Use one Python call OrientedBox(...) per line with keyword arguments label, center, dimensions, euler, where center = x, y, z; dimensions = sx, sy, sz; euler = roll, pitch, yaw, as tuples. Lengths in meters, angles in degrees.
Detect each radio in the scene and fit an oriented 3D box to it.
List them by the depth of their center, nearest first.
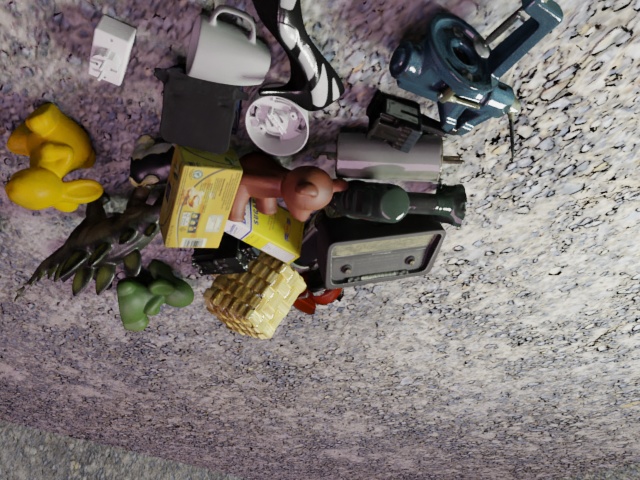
OrientedBox(label="radio", center=(0.109, 0.017, 1.015), dimensions=(0.230, 0.073, 0.131), euler=(-6, 136, -14))

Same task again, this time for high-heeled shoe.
OrientedBox(label="high-heeled shoe", center=(-0.013, -0.287, 0.714), dimensions=(0.145, 0.086, 0.248), euler=(-14, 133, -29))

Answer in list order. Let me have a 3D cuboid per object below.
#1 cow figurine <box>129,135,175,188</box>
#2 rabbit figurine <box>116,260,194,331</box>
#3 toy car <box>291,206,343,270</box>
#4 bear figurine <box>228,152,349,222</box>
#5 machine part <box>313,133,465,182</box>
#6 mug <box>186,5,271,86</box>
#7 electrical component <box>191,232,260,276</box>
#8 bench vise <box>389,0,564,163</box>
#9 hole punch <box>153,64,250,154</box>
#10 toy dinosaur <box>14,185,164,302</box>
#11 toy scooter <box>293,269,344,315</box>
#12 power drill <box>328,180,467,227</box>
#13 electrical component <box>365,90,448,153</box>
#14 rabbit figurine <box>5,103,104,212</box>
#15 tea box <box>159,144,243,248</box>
OrientedBox(label="cow figurine", center=(-0.239, -0.135, 0.903), dimensions=(0.167, 0.098, 0.068), euler=(-7, 135, 16))
OrientedBox(label="rabbit figurine", center=(-0.386, 0.119, 1.271), dimensions=(0.170, 0.121, 0.159), euler=(-6, 138, -16))
OrientedBox(label="toy car", center=(-0.002, -0.003, 1.081), dimensions=(0.073, 0.056, 0.201), euler=(27, 136, -20))
OrientedBox(label="bear figurine", center=(-0.059, -0.074, 0.895), dimensions=(0.196, 0.120, 0.131), euler=(25, 118, 32))
OrientedBox(label="machine part", center=(0.111, -0.135, 0.876), dimensions=(0.243, 0.079, 0.079), euler=(2, 143, 5))
OrientedBox(label="mug", center=(-0.120, -0.265, 0.741), dimensions=(0.107, 0.081, 0.109), euler=(10, 133, -27))
OrientedBox(label="electrical component", center=(-0.180, 0.007, 1.068), dimensions=(0.134, 0.115, 0.058), euler=(-8, 145, 16))
OrientedBox(label="bench vise", center=(0.222, -0.232, 0.700), dimensions=(0.223, 0.129, 0.240), euler=(23, 146, -21))
OrientedBox(label="hole punch", center=(-0.177, -0.206, 0.824), dimensions=(0.142, 0.092, 0.115), euler=(15, 118, -2))
OrientedBox(label="toy dinosaur", center=(-0.421, 0.004, 1.027), dimensions=(0.472, 0.199, 0.105), euler=(-22, 132, 29))
OrientedBox(label="toy scooter", center=(-0.016, 0.125, 1.236), dimensions=(0.184, 0.075, 0.135), euler=(-13, 139, 27))
OrientedBox(label="power drill", center=(0.130, -0.069, 0.922), dimensions=(0.207, 0.086, 0.232), euler=(8, -175, -16))
OrientedBox(label="electrical component", center=(0.131, -0.176, 0.823), dimensions=(0.119, 0.075, 0.047), euler=(14, 141, -16))
OrientedBox(label="rabbit figurine", center=(-0.456, -0.112, 0.900), dimensions=(0.122, 0.173, 0.162), euler=(-19, 132, 23))
OrientedBox(label="tea box", center=(-0.199, -0.069, 0.877), dimensions=(0.098, 0.068, 0.169), euler=(3, 131, -31))
